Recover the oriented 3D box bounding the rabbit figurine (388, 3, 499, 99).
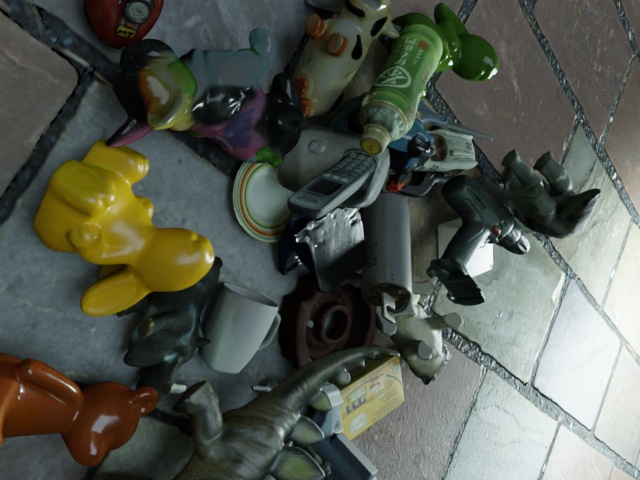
[{"bbox_3d":[0.199,-0.298,0.869,0.170,0.159,0.121,5,139,-14],"label":"rabbit figurine"}]

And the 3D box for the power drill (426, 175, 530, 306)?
[{"bbox_3d":[0.283,0.012,0.948,0.231,0.086,0.207,45,65,-24],"label":"power drill"}]

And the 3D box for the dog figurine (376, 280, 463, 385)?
[{"bbox_3d":[0.154,0.163,0.953,0.121,0.172,0.190,-31,154,-14],"label":"dog figurine"}]

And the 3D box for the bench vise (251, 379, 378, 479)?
[{"bbox_3d":[-0.042,0.322,0.756,0.240,0.224,0.129,-50,169,6],"label":"bench vise"}]

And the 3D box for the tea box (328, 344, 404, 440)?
[{"bbox_3d":[0.057,0.253,0.885,0.169,0.068,0.098,-20,110,-38],"label":"tea box"}]

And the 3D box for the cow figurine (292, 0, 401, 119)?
[{"bbox_3d":[0.032,-0.258,0.724,0.127,0.086,0.194,-18,146,-55],"label":"cow figurine"}]

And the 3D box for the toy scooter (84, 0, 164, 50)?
[{"bbox_3d":[-0.183,-0.290,0.541,0.075,0.135,0.183,6,95,-43],"label":"toy scooter"}]

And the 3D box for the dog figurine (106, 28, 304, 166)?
[{"bbox_3d":[-0.125,-0.138,0.597,0.219,0.109,0.191,-50,124,-45],"label":"dog figurine"}]

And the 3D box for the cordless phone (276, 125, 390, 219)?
[{"bbox_3d":[-0.008,-0.075,0.679,0.184,0.147,0.088,-38,140,-49],"label":"cordless phone"}]

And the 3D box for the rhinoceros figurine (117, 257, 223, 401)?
[{"bbox_3d":[-0.182,0.099,0.656,0.112,0.073,0.190,31,75,-51],"label":"rhinoceros figurine"}]

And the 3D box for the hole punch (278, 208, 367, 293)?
[{"bbox_3d":[-0.002,-0.002,0.767,0.142,0.092,0.115,-29,122,-35],"label":"hole punch"}]

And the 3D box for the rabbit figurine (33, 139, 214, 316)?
[{"bbox_3d":[-0.201,0.005,0.561,0.173,0.122,0.162,29,107,-14],"label":"rabbit figurine"}]

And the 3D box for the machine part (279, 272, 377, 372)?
[{"bbox_3d":[0.014,0.128,0.836,0.179,0.056,0.179,-9,104,-39],"label":"machine part"}]

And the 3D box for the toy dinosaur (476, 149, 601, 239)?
[{"bbox_3d":[0.420,-0.064,0.999,0.192,0.405,0.131,37,99,-19],"label":"toy dinosaur"}]

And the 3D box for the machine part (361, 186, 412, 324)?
[{"bbox_3d":[0.102,0.013,0.832,0.079,0.079,0.243,38,45,-38],"label":"machine part"}]

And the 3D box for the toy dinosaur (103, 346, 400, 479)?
[{"bbox_3d":[-0.106,0.264,0.649,0.471,0.105,0.198,-45,91,-10],"label":"toy dinosaur"}]

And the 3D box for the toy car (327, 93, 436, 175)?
[{"bbox_3d":[0.093,-0.169,0.795,0.162,0.109,0.103,16,72,-3],"label":"toy car"}]

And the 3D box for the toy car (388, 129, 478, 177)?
[{"bbox_3d":[0.173,-0.149,0.892,0.202,0.056,0.073,-1,77,-26],"label":"toy car"}]

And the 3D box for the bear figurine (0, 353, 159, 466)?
[{"bbox_3d":[-0.274,0.195,0.552,0.120,0.132,0.195,-41,125,22],"label":"bear figurine"}]

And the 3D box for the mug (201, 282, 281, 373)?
[{"bbox_3d":[-0.107,0.122,0.722,0.109,0.081,0.107,28,89,-52],"label":"mug"}]
